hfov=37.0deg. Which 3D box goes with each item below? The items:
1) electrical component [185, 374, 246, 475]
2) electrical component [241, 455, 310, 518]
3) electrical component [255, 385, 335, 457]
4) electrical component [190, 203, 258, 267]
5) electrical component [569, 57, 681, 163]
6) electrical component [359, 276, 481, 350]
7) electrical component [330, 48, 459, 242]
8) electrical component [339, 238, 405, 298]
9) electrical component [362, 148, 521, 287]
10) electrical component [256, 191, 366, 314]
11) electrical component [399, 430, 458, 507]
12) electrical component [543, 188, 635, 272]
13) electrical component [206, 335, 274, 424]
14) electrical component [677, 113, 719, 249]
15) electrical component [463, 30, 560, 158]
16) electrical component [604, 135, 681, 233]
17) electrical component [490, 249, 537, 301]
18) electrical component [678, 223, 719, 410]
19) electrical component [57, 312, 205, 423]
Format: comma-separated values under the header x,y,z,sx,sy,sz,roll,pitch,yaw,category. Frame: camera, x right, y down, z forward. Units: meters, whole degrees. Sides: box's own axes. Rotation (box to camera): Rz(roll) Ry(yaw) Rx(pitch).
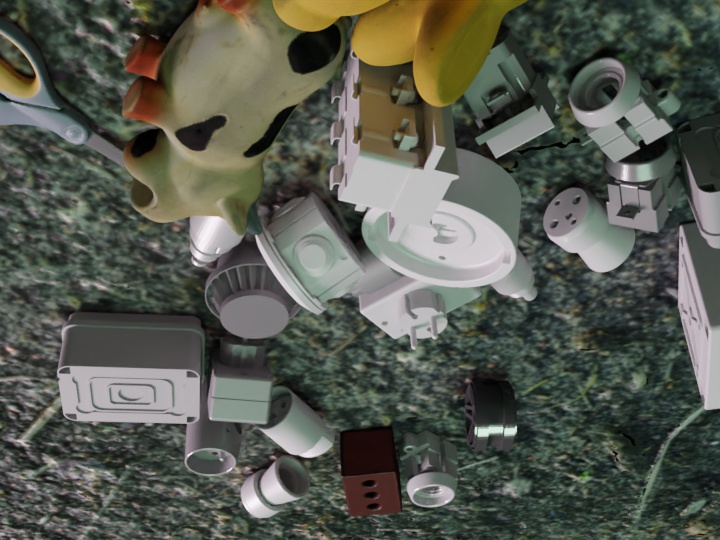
x,y,z,sx,sy,sz,roll,pitch,yaw,category
-0.123,0.144,0.939,0.043,0.077,0.079,-11,138,7,electrical component
-0.082,0.210,1.041,0.045,0.045,0.055,31,128,-33,electrical component
-0.056,0.142,0.967,0.043,0.043,0.081,-23,135,20,electrical component
-0.103,-0.031,0.771,0.040,0.040,0.078,15,135,-20,electrical component
0.168,-0.107,0.703,0.066,0.048,0.055,-30,140,27,electrical component
0.046,0.026,0.820,0.083,0.075,0.047,-29,133,26,electrical component
0.019,-0.090,0.653,0.063,0.121,0.078,12,136,-14,electrical component
0.000,0.000,0.813,0.078,0.040,0.040,-29,133,26,electrical component
0.061,-0.042,0.749,0.108,0.060,0.108,12,150,7,electrical component
-0.035,-0.013,0.762,0.051,0.080,0.080,-35,133,6,electrical component
0.067,0.191,1.022,0.066,0.055,0.048,32,127,-33,electrical component
0.168,-0.030,0.790,0.055,0.045,0.045,31,128,-33,electrical component
-0.097,0.075,0.873,0.047,0.083,0.075,6,99,-11,electrical component
0.280,-0.069,0.730,0.113,0.078,0.057,-14,135,12,electrical component
0.089,-0.112,0.671,0.042,0.081,0.063,-29,104,23,electrical component
0.196,-0.064,0.747,0.048,0.066,0.055,14,139,33,electrical component
0.118,0.005,0.833,0.035,0.035,0.061,-27,136,24,electrical component
0.281,0.033,0.822,0.056,0.108,0.108,-8,138,9,electrical component
-0.184,0.079,0.876,0.113,0.057,0.078,2,138,-7,electrical component
